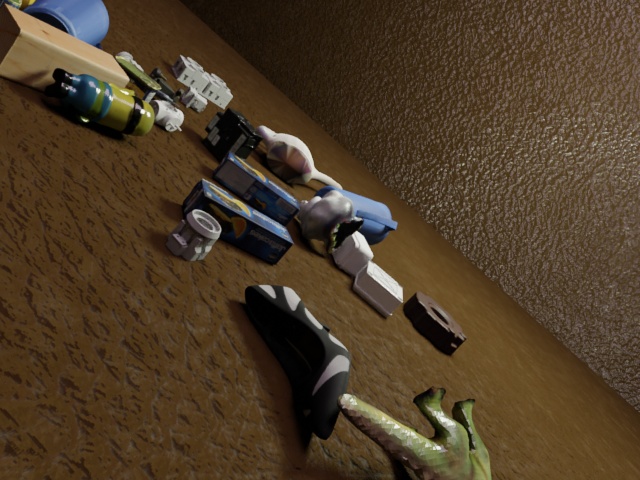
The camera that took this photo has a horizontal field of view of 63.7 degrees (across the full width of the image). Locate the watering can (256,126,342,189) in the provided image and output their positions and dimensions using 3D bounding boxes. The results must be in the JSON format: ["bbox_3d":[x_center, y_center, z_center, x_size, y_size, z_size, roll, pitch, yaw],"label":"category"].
[{"bbox_3d":[-0.057,-0.232,1.590,0.345,0.103,0.228,37,17,-14],"label":"watering can"}]

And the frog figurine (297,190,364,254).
[{"bbox_3d":[0.004,-0.062,1.225,0.161,0.137,0.121,40,7,31],"label":"frog figurine"}]

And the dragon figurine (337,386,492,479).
[{"bbox_3d":[0.179,0.331,0.652,0.406,0.248,0.121,25,-60,-41],"label":"dragon figurine"}]
